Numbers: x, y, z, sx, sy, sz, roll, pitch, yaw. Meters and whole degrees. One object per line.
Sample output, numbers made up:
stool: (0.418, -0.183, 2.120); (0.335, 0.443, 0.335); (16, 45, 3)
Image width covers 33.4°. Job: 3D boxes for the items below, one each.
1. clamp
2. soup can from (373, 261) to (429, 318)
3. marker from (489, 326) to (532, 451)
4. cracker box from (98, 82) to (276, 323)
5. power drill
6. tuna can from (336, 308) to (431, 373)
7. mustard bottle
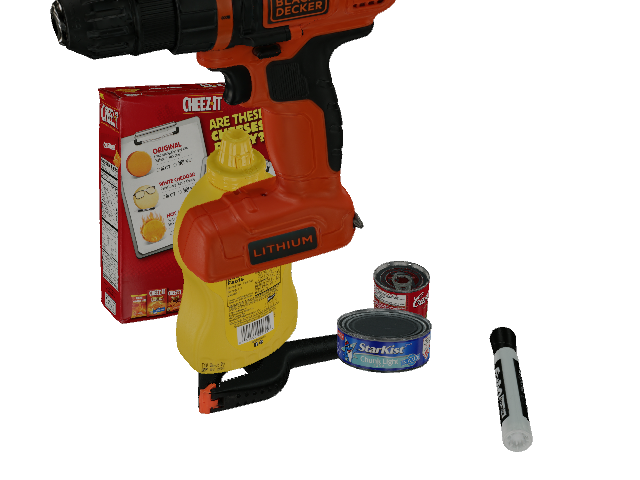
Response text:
clamp: (-0.053, 0.122, 1.122); (0.165, 0.036, 0.209); (15, 29, 19)
soup can: (0.097, 0.086, 1.305); (0.068, 0.102, 0.068); (0, 30, 0)
marker: (0.129, 0.097, 0.728); (0.020, 0.020, 0.121); (0, 30, 5)
cracker box: (-0.125, -0.040, 1.017); (0.163, 0.214, 0.072); (-7, 19, -30)
power drill: (-0.045, -0.069, 0.578); (0.184, 0.188, 0.057); (-14, 39, -19)
tuna can: (0.057, 0.090, 0.969); (0.086, 0.034, 0.086); (1, 14, 0)
mustard bottle: (-0.060, 0.005, 0.774); (0.096, 0.192, 0.058); (-22, 44, -28)
